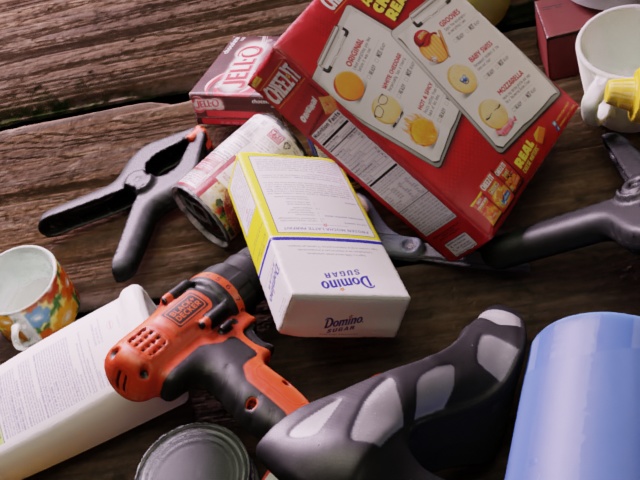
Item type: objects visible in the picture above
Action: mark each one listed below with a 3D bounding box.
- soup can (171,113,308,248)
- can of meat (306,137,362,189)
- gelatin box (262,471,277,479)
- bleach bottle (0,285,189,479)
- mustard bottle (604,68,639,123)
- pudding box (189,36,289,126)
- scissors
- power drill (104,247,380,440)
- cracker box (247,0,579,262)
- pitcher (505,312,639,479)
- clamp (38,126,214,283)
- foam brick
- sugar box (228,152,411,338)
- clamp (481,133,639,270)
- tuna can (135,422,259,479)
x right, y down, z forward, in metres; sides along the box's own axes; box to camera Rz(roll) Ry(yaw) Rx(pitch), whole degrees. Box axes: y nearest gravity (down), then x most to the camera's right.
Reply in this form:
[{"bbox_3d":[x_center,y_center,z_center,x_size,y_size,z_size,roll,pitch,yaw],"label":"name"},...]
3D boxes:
[{"bbox_3d":[-0.067,-0.052,0.909,0.069,0.068,0.102,33,68,34],"label":"soup can"},{"bbox_3d":[0.029,-0.108,0.903,0.058,0.084,0.102,16,53,37],"label":"can of meat"},{"bbox_3d":[-0.023,0.207,0.719,0.073,0.030,0.089,21,62,27],"label":"gelatin box"},{"bbox_3d":[-0.232,0.133,0.820,0.251,0.068,0.103,-25,50,-1],"label":"bleach bottle"},{"bbox_3d":[0.308,-0.099,0.788,0.191,0.096,0.058,8,61,5],"label":"mustard bottle"},{"bbox_3d":[-0.056,-0.147,0.982,0.090,0.039,0.113,5,37,20],"label":"pudding box"},{"bbox_3d":[0.068,-0.007,0.867,0.202,0.016,0.096,-4,52,14],"label":"scissors"},{"bbox_3d":[-0.031,0.087,0.764,0.188,0.057,0.184,29,42,19],"label":"power drill"},{"bbox_3d":[0.075,-0.112,0.830,0.213,0.072,0.164,41,59,-5],"label":"cracker box"},{"bbox_3d":[0.175,0.164,0.627,0.149,0.145,0.242,9,53,9],"label":"pitcher"},{"bbox_3d":[-0.167,-0.041,0.951,0.120,0.039,0.171,22,56,25],"label":"clamp"},{"bbox_3d":[0.231,-0.182,0.931,0.078,0.051,0.053,-12,50,7],"label":"foam brick"},{"bbox_3d":[-0.006,0.001,0.807,0.093,0.048,0.176,3,39,-21],"label":"sugar box"},{"bbox_3d":[0.234,-0.032,0.767,0.164,0.036,0.210,-44,24,-28],"label":"clamp"},{"bbox_3d":[-0.087,0.176,0.760,0.086,0.033,0.086,-8,51,11],"label":"tuna can"}]
